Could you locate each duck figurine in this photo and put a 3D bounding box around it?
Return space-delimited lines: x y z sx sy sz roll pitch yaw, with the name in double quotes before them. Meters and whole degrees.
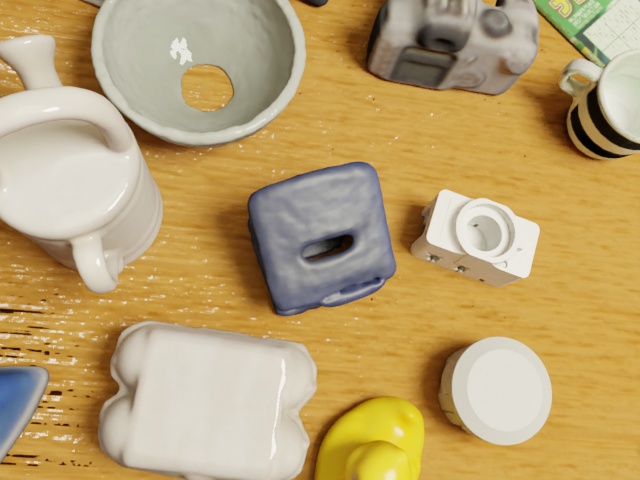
"duck figurine" 0.042 0.162 0.414 0.077 0.086 0.105 38 74 3

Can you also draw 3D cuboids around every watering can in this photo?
"watering can" -0.173 -0.052 0.382 0.101 0.194 0.173 -41 84 -15

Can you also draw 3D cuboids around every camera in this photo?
"camera" 0.122 -0.218 0.516 0.143 0.100 0.137 7 75 -6

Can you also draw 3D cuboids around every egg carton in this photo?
"egg carton" -0.079 0.119 0.416 0.150 0.069 0.107 8 74 -6

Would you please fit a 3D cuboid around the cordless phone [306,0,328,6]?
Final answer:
"cordless phone" -0.002 -0.308 0.478 0.094 0.185 0.148 22 74 -2

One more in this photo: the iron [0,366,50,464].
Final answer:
"iron" -0.302 0.151 0.338 0.258 0.141 0.118 -35 82 -15

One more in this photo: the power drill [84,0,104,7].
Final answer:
"power drill" -0.175 -0.270 0.431 0.229 0.208 0.076 22 74 -2

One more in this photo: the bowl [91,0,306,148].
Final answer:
"bowl" -0.097 -0.144 0.479 0.167 0.074 0.167 2 75 -8

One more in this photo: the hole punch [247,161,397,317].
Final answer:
"hole punch" 0.004 0.002 0.447 0.109 0.091 0.101 -17 78 -12
